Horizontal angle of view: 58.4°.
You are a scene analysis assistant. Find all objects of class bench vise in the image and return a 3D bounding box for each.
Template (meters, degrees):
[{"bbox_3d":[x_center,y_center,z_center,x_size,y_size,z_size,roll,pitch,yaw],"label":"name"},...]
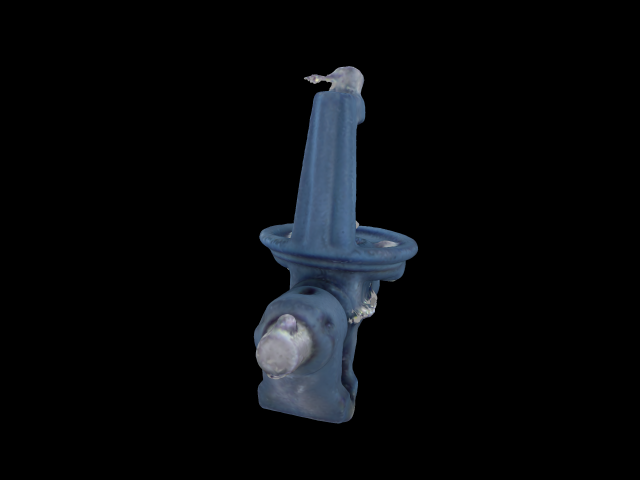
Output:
[{"bbox_3d":[0.016,0.001,0.400,0.121,0.220,0.207,-1,26,-2],"label":"bench vise"}]
